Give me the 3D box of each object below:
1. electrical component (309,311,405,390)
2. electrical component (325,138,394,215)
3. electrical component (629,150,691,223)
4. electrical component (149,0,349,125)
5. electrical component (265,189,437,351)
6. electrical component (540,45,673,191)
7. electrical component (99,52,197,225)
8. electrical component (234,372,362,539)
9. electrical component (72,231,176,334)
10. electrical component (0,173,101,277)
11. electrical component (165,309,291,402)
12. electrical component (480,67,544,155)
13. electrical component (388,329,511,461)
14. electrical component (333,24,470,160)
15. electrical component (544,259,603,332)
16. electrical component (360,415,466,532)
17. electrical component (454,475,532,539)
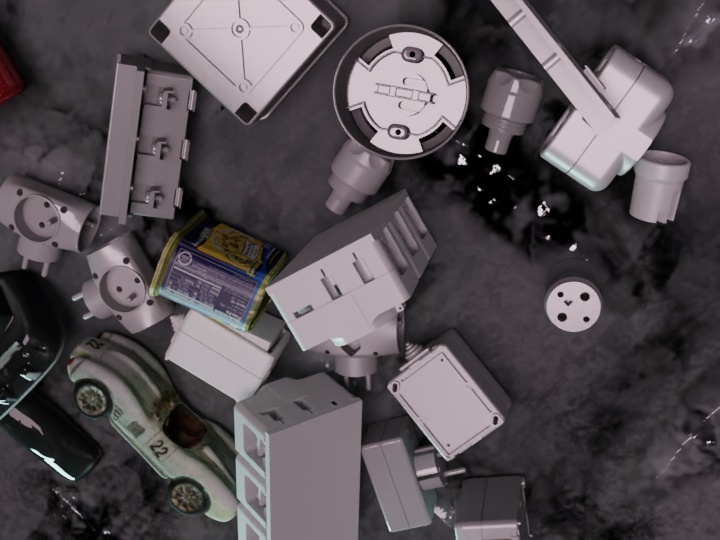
[{"bbox_3d":[-0.003,0.063,0.893,0.077,0.043,0.079,1,107,11],"label":"electrical component"},{"bbox_3d":[-0.005,-0.073,0.851,0.043,0.043,0.062,34,112,-1],"label":"electrical component"},{"bbox_3d":[0.225,-0.063,0.811,0.040,0.040,0.046,9,114,8],"label":"electrical component"},{"bbox_3d":[-0.085,-0.187,0.823,0.109,0.056,0.108,43,110,-4],"label":"electrical component"},{"bbox_3d":[0.000,0.000,0.815,0.089,0.150,0.061,-27,99,18],"label":"electrical component"},{"bbox_3d":[0.185,-0.109,0.796,0.059,0.053,0.095,34,110,-1],"label":"electrical component"},{"bbox_3d":[-0.170,-0.105,0.861,0.063,0.078,0.121,7,110,-14],"label":"electrical component"},{"bbox_3d":[-0.053,0.170,0.898,0.062,0.089,0.150,34,131,46],"label":"electrical component"},{"bbox_3d":[-0.210,0.018,0.919,0.079,0.044,0.077,-25,101,17],"label":"electrical component"},{"bbox_3d":[-0.269,-0.032,0.915,0.077,0.044,0.079,21,110,4],"label":"electrical component"},{"bbox_3d":[-0.114,0.057,0.903,0.096,0.061,0.061,31,111,0],"label":"electrical component"},{"bbox_3d":[0.112,-0.119,0.813,0.043,0.043,0.062,18,111,5],"label":"electrical component"},{"bbox_3d":[0.071,0.095,0.883,0.062,0.061,0.096,-39,91,19],"label":"electrical component"},{"bbox_3d":[0.033,-0.133,0.810,0.099,0.064,0.099,1,98,8],"label":"electrical component"},{"bbox_3d":[0.167,0.020,0.839,0.045,0.055,0.045,3,108,10],"label":"electrical component"},{"bbox_3d":[0.051,0.169,0.913,0.076,0.047,0.083,-15,104,15],"label":"electrical component"},{"bbox_3d":[0.108,0.220,0.892,0.061,0.096,0.061,-6,106,13],"label":"electrical component"}]
